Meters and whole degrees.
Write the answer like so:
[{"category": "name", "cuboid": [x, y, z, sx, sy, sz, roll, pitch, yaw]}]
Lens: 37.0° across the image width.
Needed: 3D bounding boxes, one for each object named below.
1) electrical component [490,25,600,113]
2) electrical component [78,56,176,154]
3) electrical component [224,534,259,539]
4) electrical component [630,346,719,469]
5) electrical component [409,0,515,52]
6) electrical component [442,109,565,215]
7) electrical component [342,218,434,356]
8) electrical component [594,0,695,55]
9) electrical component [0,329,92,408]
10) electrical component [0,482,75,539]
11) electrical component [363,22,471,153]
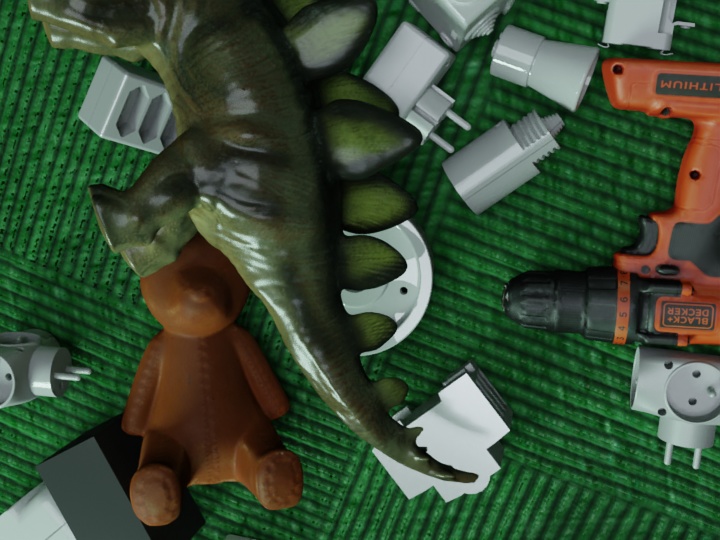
[{"category": "electrical component", "cuboid": [0.119, -0.135, 0.706, 0.065, 0.044, 0.044, 22, 102, 11]}, {"category": "electrical component", "cuboid": [-0.153, -0.117, 0.749, 0.076, 0.083, 0.047, 38, 107, 42]}, {"category": "electrical component", "cuboid": [-0.110, 0.244, 0.807, 0.076, 0.047, 0.083, 9, 101, 9]}, {"category": "electrical component", "cuboid": [0.221, 0.094, 0.720, 0.077, 0.044, 0.079, 7, 100, 10]}, {"category": "electrical component", "cuboid": [0.053, -0.191, 0.681, 0.048, 0.100, 0.099, -42, 89, 1]}, {"category": "electrical component", "cuboid": [0.100, -0.077, 0.717, 0.081, 0.043, 0.043, -35, 91, 14]}, {"category": "electrical component", "cuboid": [0.000, 0.000, 0.739, 0.108, 0.060, 0.108, 2, 99, 11]}, {"category": "electrical component", "cuboid": [0.181, -0.172, 0.687, 0.081, 0.042, 0.063, 10, 102, 10]}, {"category": "electrical component", "cuboid": [-0.238, 0.073, 0.788, 0.079, 0.077, 0.044, 4, 99, 9]}, {"category": "electrical component", "cuboid": [-0.244, 0.201, 0.822, 0.095, 0.054, 0.059, -40, 90, 14]}, {"category": "electrical component", "cuboid": [0.038, -0.109, 0.722, 0.076, 0.047, 0.083, 37, 104, 3]}]
